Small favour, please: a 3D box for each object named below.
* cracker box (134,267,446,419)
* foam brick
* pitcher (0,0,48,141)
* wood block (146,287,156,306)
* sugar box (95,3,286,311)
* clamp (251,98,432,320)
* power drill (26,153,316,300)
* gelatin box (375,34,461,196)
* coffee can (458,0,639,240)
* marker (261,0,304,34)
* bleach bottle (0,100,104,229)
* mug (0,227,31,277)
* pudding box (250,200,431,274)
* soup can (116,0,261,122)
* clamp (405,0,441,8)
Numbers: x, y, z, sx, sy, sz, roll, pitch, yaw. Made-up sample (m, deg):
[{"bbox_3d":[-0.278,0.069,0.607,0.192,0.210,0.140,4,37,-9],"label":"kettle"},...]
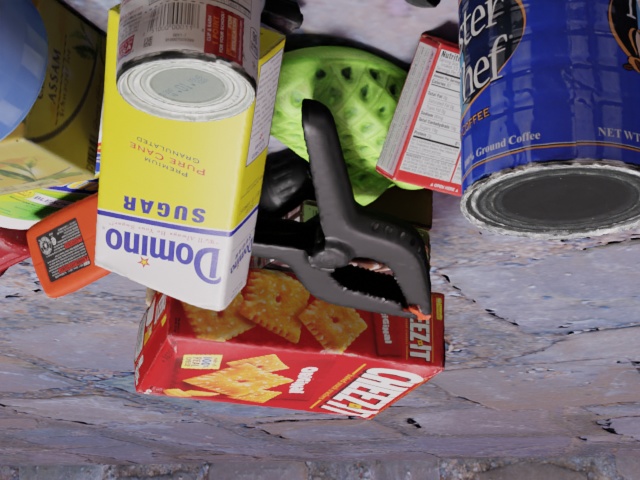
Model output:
[{"bbox_3d":[-0.030,0.085,0.847,0.213,0.072,0.164,9,155,-15],"label":"cracker box"},{"bbox_3d":[0.042,-0.032,0.833,0.078,0.051,0.053,11,160,-24],"label":"foam brick"},{"bbox_3d":[-0.220,-0.118,0.477,0.145,0.149,0.242,-16,161,13],"label":"pitcher"},{"bbox_3d":[-0.039,0.024,0.947,0.206,0.090,0.090,-3,160,13],"label":"wood block"},{"bbox_3d":[-0.081,-0.047,0.626,0.093,0.048,0.176,20,123,14],"label":"sugar box"},{"bbox_3d":[-0.005,0.001,0.715,0.165,0.036,0.209,-23,135,31],"label":"clamp"},{"bbox_3d":[-0.107,-0.013,0.800,0.185,0.057,0.187,-24,173,37],"label":"power drill"},{"bbox_3d":[0.083,-0.074,0.656,0.073,0.089,0.030,11,-165,-27],"label":"gelatin box"},{"bbox_3d":[0.121,-0.082,0.538,0.103,0.140,0.103,2,161,0],"label":"coffee can"},{"bbox_3d":[-0.061,-0.138,0.580,0.120,0.020,0.020,14,158,-33],"label":"marker"},{"bbox_3d":[-0.158,-0.072,0.719,0.251,0.068,0.102,-18,153,39],"label":"bleach bottle"},{"bbox_3d":[-0.253,-0.021,0.857,0.082,0.093,0.117,-20,-178,38],"label":"mug"},{"bbox_3d":[0.014,0.012,0.811,0.113,0.039,0.090,15,153,-26],"label":"pudding box"},{"bbox_3d":[-0.061,-0.117,0.514,0.068,0.102,0.068,1,161,0],"label":"soup can"},{"bbox_3d":[0.011,-0.156,0.488,0.171,0.039,0.120,12,152,-12],"label":"clamp"}]
